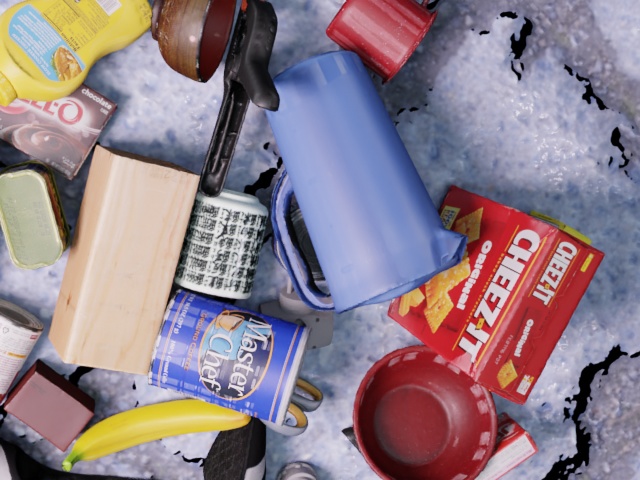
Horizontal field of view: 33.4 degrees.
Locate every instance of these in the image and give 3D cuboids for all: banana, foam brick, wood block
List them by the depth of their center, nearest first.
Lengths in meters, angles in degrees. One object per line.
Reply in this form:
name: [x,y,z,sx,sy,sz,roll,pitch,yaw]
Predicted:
wood block: [-0.198,0.018,1.067,0.090,0.091,0.206,13,97,-26]
foam brick: [-0.279,0.171,1.105,0.078,0.051,0.053,41,88,-13]
banana: [-0.173,0.200,1.120,0.197,0.070,0.037,-15,121,-12]

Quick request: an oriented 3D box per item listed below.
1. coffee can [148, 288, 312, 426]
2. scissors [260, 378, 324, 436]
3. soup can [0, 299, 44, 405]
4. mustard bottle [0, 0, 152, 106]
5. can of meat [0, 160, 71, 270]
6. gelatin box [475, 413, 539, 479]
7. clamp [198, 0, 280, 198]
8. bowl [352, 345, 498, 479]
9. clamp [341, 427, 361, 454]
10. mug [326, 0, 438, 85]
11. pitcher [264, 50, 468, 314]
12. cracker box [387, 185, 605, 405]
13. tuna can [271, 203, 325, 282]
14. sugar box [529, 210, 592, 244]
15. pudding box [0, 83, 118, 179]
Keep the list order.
coffee can: [-0.089,0.117,1.068,0.140,0.103,0.103,17,96,3]
scissors: [-0.090,0.154,1.120,0.201,0.096,0.016,17,120,-14]
soup can: [-0.333,0.117,1.079,0.068,0.068,0.102,29,92,-13]
mustard bottle: [-0.256,-0.189,1.019,0.191,0.058,0.096,-45,102,-22]
can of meat: [-0.286,-0.025,1.057,0.057,0.084,0.102,-15,101,-8]
gelatin box: [0.189,0.235,1.183,0.089,0.073,0.030,-35,102,-3]
clamp: [-0.077,-0.153,1.048,0.036,0.210,0.165,18,138,-20]
bowl: [0.108,0.198,1.156,0.162,0.055,0.162,3,73,-12]
clamp: [0.082,0.274,1.190,0.171,0.039,0.120,8,102,-14]
mug: [0.067,-0.229,1.083,0.081,0.093,0.117,35,94,-8]
pitcher: [0.025,-0.053,1.055,0.149,0.145,0.243,-21,83,-15]
cracker box: [0.166,0.046,1.076,0.072,0.214,0.164,25,94,-24]
tuna can: [-0.007,0.001,1.134,0.086,0.034,0.086,-1,99,-9]
sugar box: [0.212,0.057,1.150,0.048,0.093,0.176,30,93,-14]
pudding box: [-0.273,-0.127,1.066,0.113,0.039,0.090,32,91,-13]
